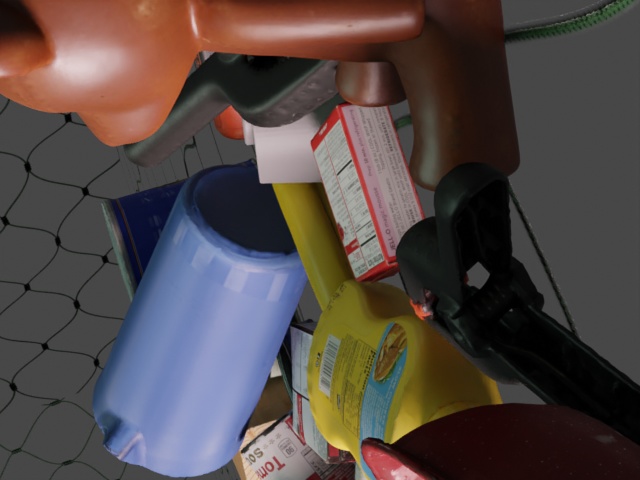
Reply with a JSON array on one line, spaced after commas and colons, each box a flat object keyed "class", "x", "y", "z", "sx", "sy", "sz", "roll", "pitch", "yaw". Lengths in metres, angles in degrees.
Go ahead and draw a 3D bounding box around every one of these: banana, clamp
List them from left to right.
[{"class": "clamp", "x": -0.038, "y": -0.121, "z": 0.594, "sx": 0.210, "sy": 0.036, "sz": 0.164, "roll": 4, "pitch": 82, "yaw": 52}, {"class": "banana", "x": -0.002, "y": -0.003, "z": 0.708, "sx": 0.070, "sy": 0.037, "sz": 0.198, "roll": 105, "pitch": 146, "yaw": -67}, {"class": "clamp", "x": 0.062, "y": 0.018, "z": 0.408, "sx": 0.120, "sy": 0.039, "sz": 0.172, "roll": 61, "pitch": 169, "yaw": -14}]

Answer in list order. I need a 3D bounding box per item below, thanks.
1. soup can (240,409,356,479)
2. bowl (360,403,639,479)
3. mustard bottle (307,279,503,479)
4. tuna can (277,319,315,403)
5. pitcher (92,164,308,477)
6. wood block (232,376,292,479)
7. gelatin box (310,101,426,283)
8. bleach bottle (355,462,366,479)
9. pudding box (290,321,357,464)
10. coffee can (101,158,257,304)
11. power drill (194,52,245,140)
[{"class": "soup can", "x": -0.008, "y": 0.189, "z": 0.856, "sx": 0.102, "sy": 0.068, "sz": 0.068, "roll": 51, "pitch": 164, "yaw": 7}, {"class": "bowl", "x": 0.088, "y": 0.104, "z": 0.338, "sx": 0.162, "sy": 0.055, "sz": 0.162, "roll": 44, "pitch": 167, "yaw": 12}, {"class": "mustard bottle", "x": 0.046, "y": 0.083, "z": 0.547, "sx": 0.192, "sy": 0.058, "sz": 0.096, "roll": -152, "pitch": 73, "yaw": -72}, {"class": "tuna can", "x": -0.011, "y": 0.113, "z": 0.917, "sx": 0.086, "sy": 0.033, "sz": 0.086, "roll": 163, "pitch": 90, "yaw": -78}, {"class": "pitcher", "x": -0.081, "y": 0.058, "z": 0.832, "sx": 0.149, "sy": 0.144, "sz": 0.243, "roll": -103, "pitch": 30, "yaw": -44}, {"class": "wood block", "x": -0.061, "y": 0.157, "z": 1.066, "sx": 0.206, "sy": 0.090, "sz": 0.091, "roll": -128, "pitch": 25, "yaw": -59}, {"class": "gelatin box", "x": 0.027, "y": -0.025, "z": 0.569, "sx": 0.073, "sy": 0.030, "sz": 0.089, "roll": 137, "pitch": 115, "yaw": -75}, {"class": "bleach bottle", "x": 0.070, "y": 0.174, "z": 0.582, "sx": 0.251, "sy": 0.068, "sz": 0.102, "roll": -142, "pitch": 39, "yaw": -73}, {"class": "pudding box", "x": 0.007, "y": 0.107, "z": 0.780, "sx": 0.114, "sy": 0.039, "sz": 0.090, "roll": -174, "pitch": 83, "yaw": -75}, {"class": "coffee can", "x": -0.112, "y": -0.005, "z": 0.949, "sx": 0.103, "sy": 0.140, "sz": 0.103, "roll": 163, "pitch": 90, "yaw": -78}, {"class": "power drill", "x": -0.096, "y": -0.189, "z": 0.822, "sx": 0.188, "sy": 0.057, "sz": 0.184, "roll": -124, "pitch": 21, "yaw": -54}]
